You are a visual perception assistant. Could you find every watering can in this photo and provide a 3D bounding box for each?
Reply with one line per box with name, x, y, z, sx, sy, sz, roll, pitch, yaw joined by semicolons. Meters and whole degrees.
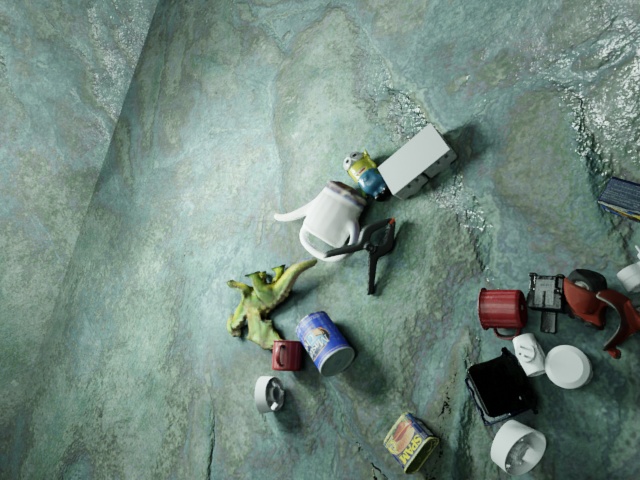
watering can;0.005;-0.076;1.509;0.352;0.103;0.224;35;95;42

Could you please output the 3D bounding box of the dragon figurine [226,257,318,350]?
dragon figurine;-0.153;0.205;1.553;0.407;0.122;0.245;-17;79;37
